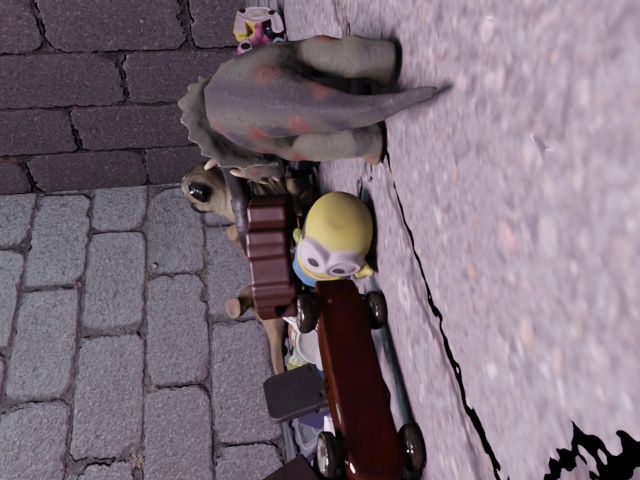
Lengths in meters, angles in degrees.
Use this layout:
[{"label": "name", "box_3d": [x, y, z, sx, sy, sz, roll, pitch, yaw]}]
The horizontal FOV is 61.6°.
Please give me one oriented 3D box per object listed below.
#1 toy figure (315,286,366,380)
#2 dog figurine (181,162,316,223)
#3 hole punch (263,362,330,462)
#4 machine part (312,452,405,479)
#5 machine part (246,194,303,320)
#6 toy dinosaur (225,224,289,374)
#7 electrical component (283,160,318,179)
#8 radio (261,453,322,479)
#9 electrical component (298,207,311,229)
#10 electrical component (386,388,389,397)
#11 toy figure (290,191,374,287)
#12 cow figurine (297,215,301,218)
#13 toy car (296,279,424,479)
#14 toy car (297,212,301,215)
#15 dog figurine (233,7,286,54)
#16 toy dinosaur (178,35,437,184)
[{"label": "toy figure", "box_3d": [0.027, 0.117, 0.629, 0.064, 0.058, 0.154, 43, 146, 30]}, {"label": "dog figurine", "box_3d": [-0.114, -0.090, 0.876, 0.121, 0.190, 0.172, -26, 34, 42]}, {"label": "hole punch", "box_3d": [-0.009, 0.235, 0.751, 0.142, 0.116, 0.092, -127, 16, -74]}, {"label": "machine part", "box_3d": [0.045, 0.239, 0.508, 0.139, 0.039, 0.084, 5, 109, 51]}, {"label": "machine part", "box_3d": [-0.057, 0.020, 0.736, 0.179, 0.056, 0.179, -7, -89, -87]}, {"label": "toy dinosaur", "box_3d": [-0.101, 0.110, 1.121, 0.198, 0.105, 0.471, 11, -104, -64]}, {"label": "electrical component", "box_3d": [-0.071, -0.139, 0.849, 0.115, 0.134, 0.058, -26, -51, -56]}, {"label": "radio", "box_3d": [0.021, 0.306, 0.448, 0.229, 0.073, 0.131, 58, 166, 6]}, {"label": "electrical component", "box_3d": [-0.002, -0.003, 0.792, 0.078, 0.045, 0.102, 65, -169, -47]}, {"label": "electrical component", "box_3d": [0.042, 0.160, 0.576, 0.075, 0.048, 0.119, -126, 32, -73]}, {"label": "toy figure", "box_3d": [0.009, 0.007, 0.604, 0.180, 0.082, 0.089, 109, 157, -77]}, {"label": "cow figurine", "box_3d": [-0.046, 0.051, 0.972, 0.127, 0.085, 0.194, -108, 17, -78]}, {"label": "toy car", "box_3d": [0.030, 0.126, 0.496, 0.053, 0.089, 0.202, 102, 160, -50]}, {"label": "toy car", "box_3d": [-0.054, -0.056, 1.056, 0.201, 0.056, 0.073, 94, 169, -56]}, {"label": "dog figurine", "box_3d": [-0.128, -0.377, 1.199, 0.219, 0.108, 0.191, 95, 167, -59]}, {"label": "toy dinosaur", "box_3d": [-0.044, -0.125, 0.508, 0.405, 0.192, 0.131, -152, 55, -81]}]
